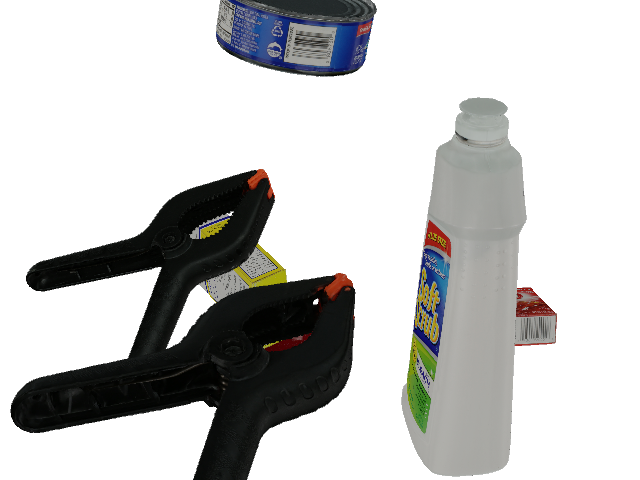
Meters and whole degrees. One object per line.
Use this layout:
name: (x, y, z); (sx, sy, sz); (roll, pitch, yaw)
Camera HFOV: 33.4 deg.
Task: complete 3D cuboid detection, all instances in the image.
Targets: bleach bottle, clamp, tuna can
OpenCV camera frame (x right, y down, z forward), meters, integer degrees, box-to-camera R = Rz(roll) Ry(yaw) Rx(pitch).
bleach bottle: (0.094, 0.027, 0.689); (0.068, 0.251, 0.102); (-4, 30, -6)
clamp: (-0.036, 0.069, 0.478); (0.171, 0.039, 0.120); (-27, 50, -31)
tuna can: (-0.014, -0.120, 0.587); (0.086, 0.034, 0.086); (9, 25, -4)
clamp: (-0.127, 0.009, 0.865); (0.165, 0.036, 0.209); (28, 61, 33)

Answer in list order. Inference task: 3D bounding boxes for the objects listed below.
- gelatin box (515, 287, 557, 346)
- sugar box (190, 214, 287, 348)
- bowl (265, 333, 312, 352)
gelatin box: (0.148, 0.065, 0.910); (0.089, 0.030, 0.073); (-2, 15, -5)
sugar box: (-0.095, 0.029, 1.129); (0.048, 0.093, 0.176); (-21, 41, -23)
bowl: (-0.045, 0.156, 1.280); (0.162, 0.055, 0.162); (2, 25, -1)
